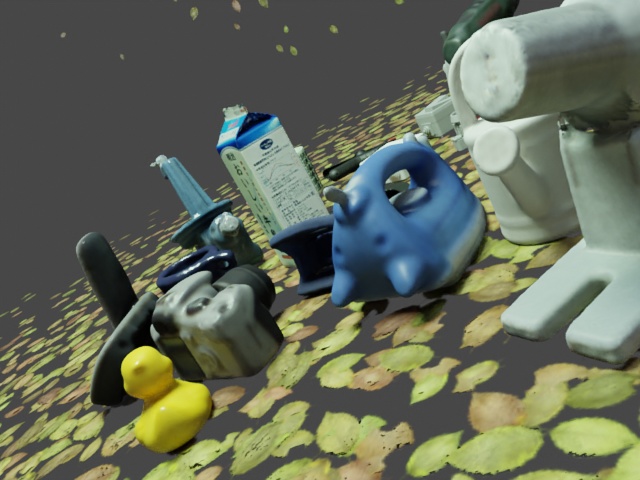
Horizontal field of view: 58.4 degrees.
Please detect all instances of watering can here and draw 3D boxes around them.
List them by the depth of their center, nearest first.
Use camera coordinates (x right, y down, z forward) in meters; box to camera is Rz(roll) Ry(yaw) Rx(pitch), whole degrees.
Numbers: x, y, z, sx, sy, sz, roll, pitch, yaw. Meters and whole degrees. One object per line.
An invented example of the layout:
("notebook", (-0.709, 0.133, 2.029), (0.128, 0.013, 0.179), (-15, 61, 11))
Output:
("watering can", (0.185, -0.099, 0.528), (0.100, 0.194, 0.173), (-24, 17, 14))

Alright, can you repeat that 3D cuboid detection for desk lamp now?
("desk lamp", (0.189, -0.066, 0.385), (0.203, 0.214, 0.117), (-35, 18, -23))

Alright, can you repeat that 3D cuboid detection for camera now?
("camera", (-0.104, 0.076, 0.637), (0.142, 0.101, 0.137), (-13, 22, 42))

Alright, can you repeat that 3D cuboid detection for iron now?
("iron", (0.092, -0.041, 0.600), (0.118, 0.141, 0.259), (-14, 21, 40))

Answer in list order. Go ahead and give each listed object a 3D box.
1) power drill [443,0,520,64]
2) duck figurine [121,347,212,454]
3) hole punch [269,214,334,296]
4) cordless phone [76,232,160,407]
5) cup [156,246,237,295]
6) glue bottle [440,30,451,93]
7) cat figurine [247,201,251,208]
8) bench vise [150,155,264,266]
("power drill", (0.312, -0.323, 0.980), (0.230, 0.209, 0.075), (-37, 19, -29))
("duck figurine", (-0.153, 0.143, 0.541), (0.077, 0.086, 0.104), (-32, 17, -13))
("hole punch", (0.006, 0.002, 0.698), (0.108, 0.091, 0.101), (-19, 19, 28))
("cordless phone", (-0.255, 0.090, 0.690), (0.094, 0.185, 0.147), (-25, 17, 10))
("cup", (-0.141, 0.064, 0.746), (0.117, 0.095, 0.092), (-20, 18, 27))
("glue bottle", (0.271, -0.323, 1.112), (0.037, 0.173, 0.078), (-34, 17, -17))
("cat figurine", (-0.112, -0.090, 1.126), (0.067, 0.118, 0.127), (-27, 16, 5))
("bench vise", (-0.182, -0.051, 0.939), (0.206, 0.220, 0.122), (-11, 24, 46))
